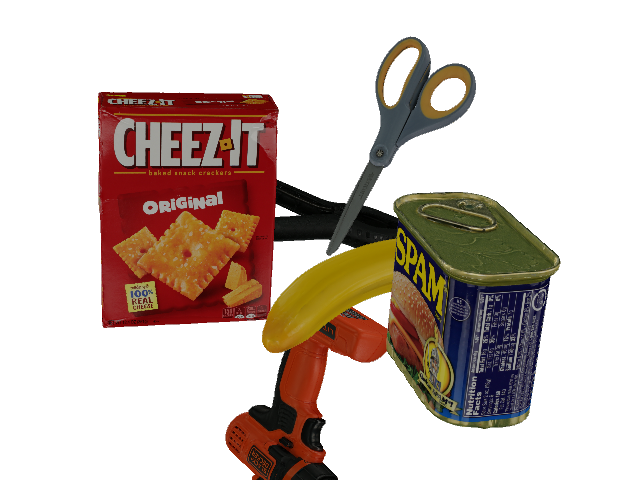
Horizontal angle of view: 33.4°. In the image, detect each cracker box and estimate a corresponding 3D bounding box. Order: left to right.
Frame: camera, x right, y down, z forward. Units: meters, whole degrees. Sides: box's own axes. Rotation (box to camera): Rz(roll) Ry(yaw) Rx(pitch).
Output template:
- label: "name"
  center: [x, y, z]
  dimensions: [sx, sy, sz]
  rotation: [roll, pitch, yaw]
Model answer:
- label: "cracker box"
  center: [-0.126, -0.028, 1.006]
  dimensions: [0.164, 0.214, 0.072]
  rotation: [-1, 20, -12]

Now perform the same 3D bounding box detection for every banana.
- label: "banana"
  center: [0.037, 0.031, 0.747]
  dimensions: [0.197, 0.037, 0.070]
  rotation: [-12, 34, -27]

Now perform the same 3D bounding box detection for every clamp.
- label: "clamp"
  center: [0.018, -0.018, 1.193]
  dimensions: [0.210, 0.036, 0.164]
  rotation: [15, 21, -7]

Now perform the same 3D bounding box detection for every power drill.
- label: "power drill"
  center: [-0.001, 0.154, 0.964]
  dimensions: [0.057, 0.188, 0.185]
  rotation: [12, 13, -46]

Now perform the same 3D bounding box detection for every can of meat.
- label: "can of meat"
  center: [0.070, 0.033, 0.530]
  dimensions: [0.057, 0.084, 0.102]
  rotation: [-3, 24, -15]

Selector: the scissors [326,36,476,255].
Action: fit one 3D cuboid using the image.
- label: "scissors"
  center: [0.072, -0.076, 0.904]
  dimensions: [0.096, 0.202, 0.016]
  rotation: [10, -11, 21]
